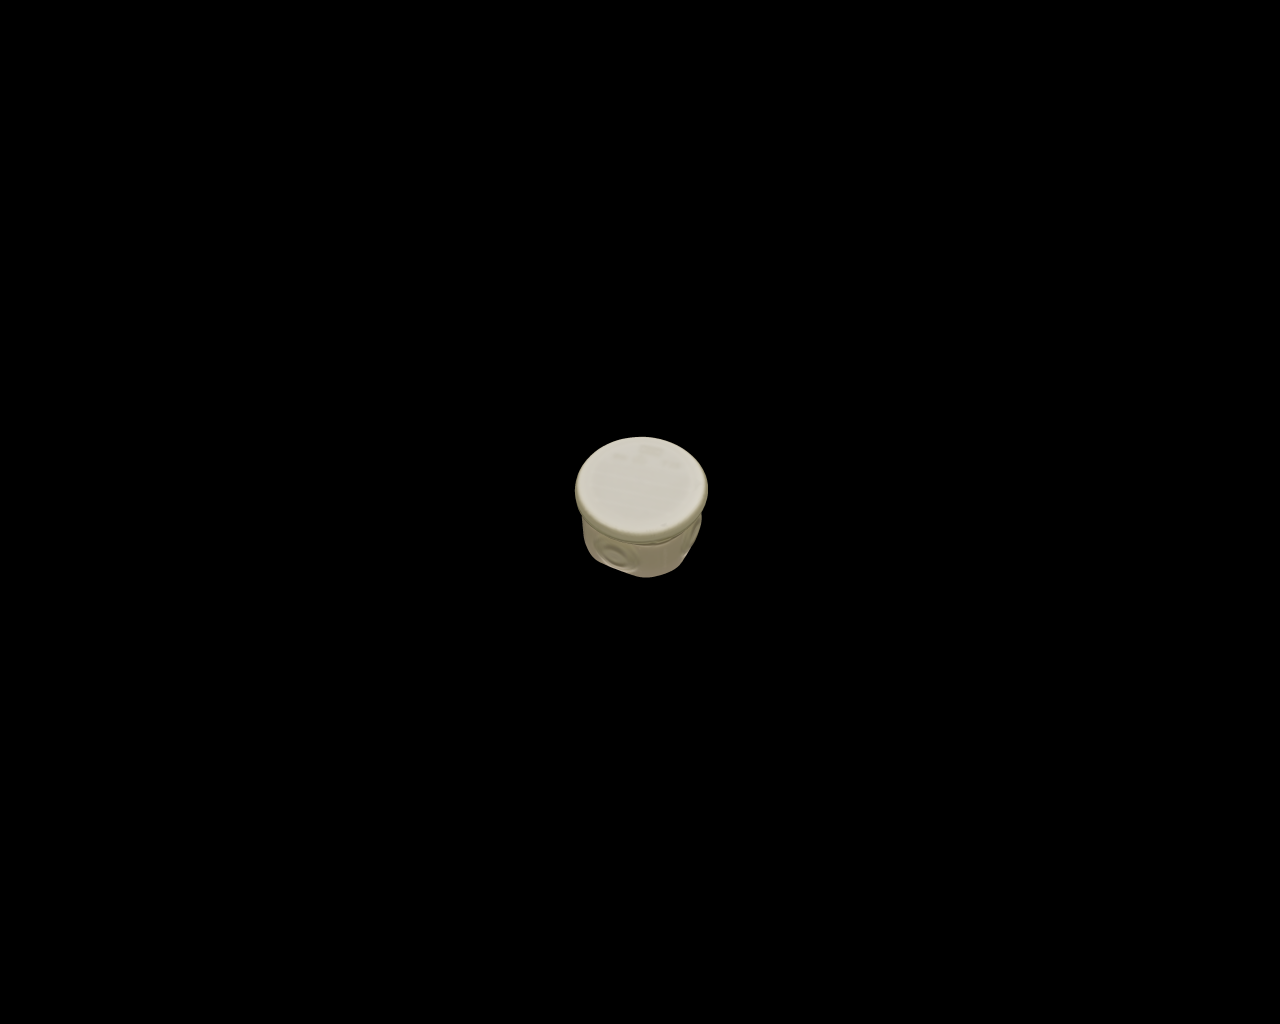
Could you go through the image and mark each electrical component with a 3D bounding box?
[{"bbox_3d":[0.001,-0.003,0.650,0.080,0.080,0.050,0,-38,0],"label":"electrical component"}]
